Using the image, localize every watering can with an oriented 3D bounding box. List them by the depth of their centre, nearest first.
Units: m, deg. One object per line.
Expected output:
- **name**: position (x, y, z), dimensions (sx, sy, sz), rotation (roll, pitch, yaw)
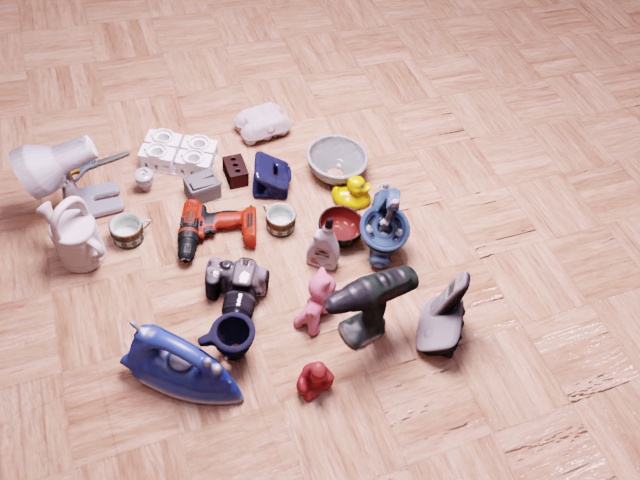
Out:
- **watering can**: position (-0.548, -0.022, 1.258), dimensions (0.173, 0.194, 0.101), rotation (12, 53, 2)

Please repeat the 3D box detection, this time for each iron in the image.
- **iron**: position (-0.266, 0.239, 1.133), dimensions (0.258, 0.141, 0.119), rotation (21, 54, 9)

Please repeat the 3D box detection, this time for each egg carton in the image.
- **egg carton**: position (-0.162, -0.328, 1.616), dimensions (0.150, 0.069, 0.107), rotation (-23, 60, -23)

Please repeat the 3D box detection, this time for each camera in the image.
- **camera**: position (-0.190, 0.112, 1.264), dimensions (0.143, 0.101, 0.137), rotation (8, 53, -1)

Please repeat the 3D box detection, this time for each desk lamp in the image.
- **desk lamp**: position (-0.584, -0.146, 1.334), dimensions (0.203, 0.213, 0.117), rotation (-17, 57, -19)

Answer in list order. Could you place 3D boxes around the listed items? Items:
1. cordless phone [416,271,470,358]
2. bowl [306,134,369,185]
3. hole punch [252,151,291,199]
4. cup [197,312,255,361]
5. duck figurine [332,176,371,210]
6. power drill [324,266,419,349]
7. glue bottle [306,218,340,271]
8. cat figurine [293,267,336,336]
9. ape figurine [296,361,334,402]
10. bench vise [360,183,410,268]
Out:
- **cordless phone**: position (0.274, 0.160, 1.238), dimensions (0.094, 0.185, 0.147), rotation (13, 53, 2)
- **bowl**: position (0.043, -0.205, 1.548), dimensions (0.167, 0.075, 0.167), rotation (4, 53, -5)
- **hole punch**: position (-0.124, -0.171, 1.491), dimensions (0.101, 0.091, 0.108), rotation (2, 53, -6)
- **cup**: position (-0.193, 0.214, 1.191), dimensions (0.118, 0.095, 0.091), rotation (-12, 56, -16)
- **duck figurine**: position (0.085, -0.132, 1.492), dimensions (0.104, 0.086, 0.077), rotation (6, 53, -3)
- **power drill**: position (0.099, 0.143, 1.212), dimensions (0.230, 0.208, 0.075), rotation (-25, 60, -23)
- **glue bottle**: position (0.012, 0.005, 1.326), dimensions (0.078, 0.173, 0.037), rotation (13, 53, 2)
- **cat figurine**: position (-0.005, 0.129, 1.266), dimensions (0.067, 0.118, 0.128), rotation (23, 54, 10)
- **ape figurine**: position (-0.008, 0.279, 1.169), dimensions (0.078, 0.092, 0.076), rotation (3, 53, -5)
- **bench vise**: position (0.148, -0.069, 1.369), dimensions (0.121, 0.220, 0.207), rotation (-8, 55, -13)
